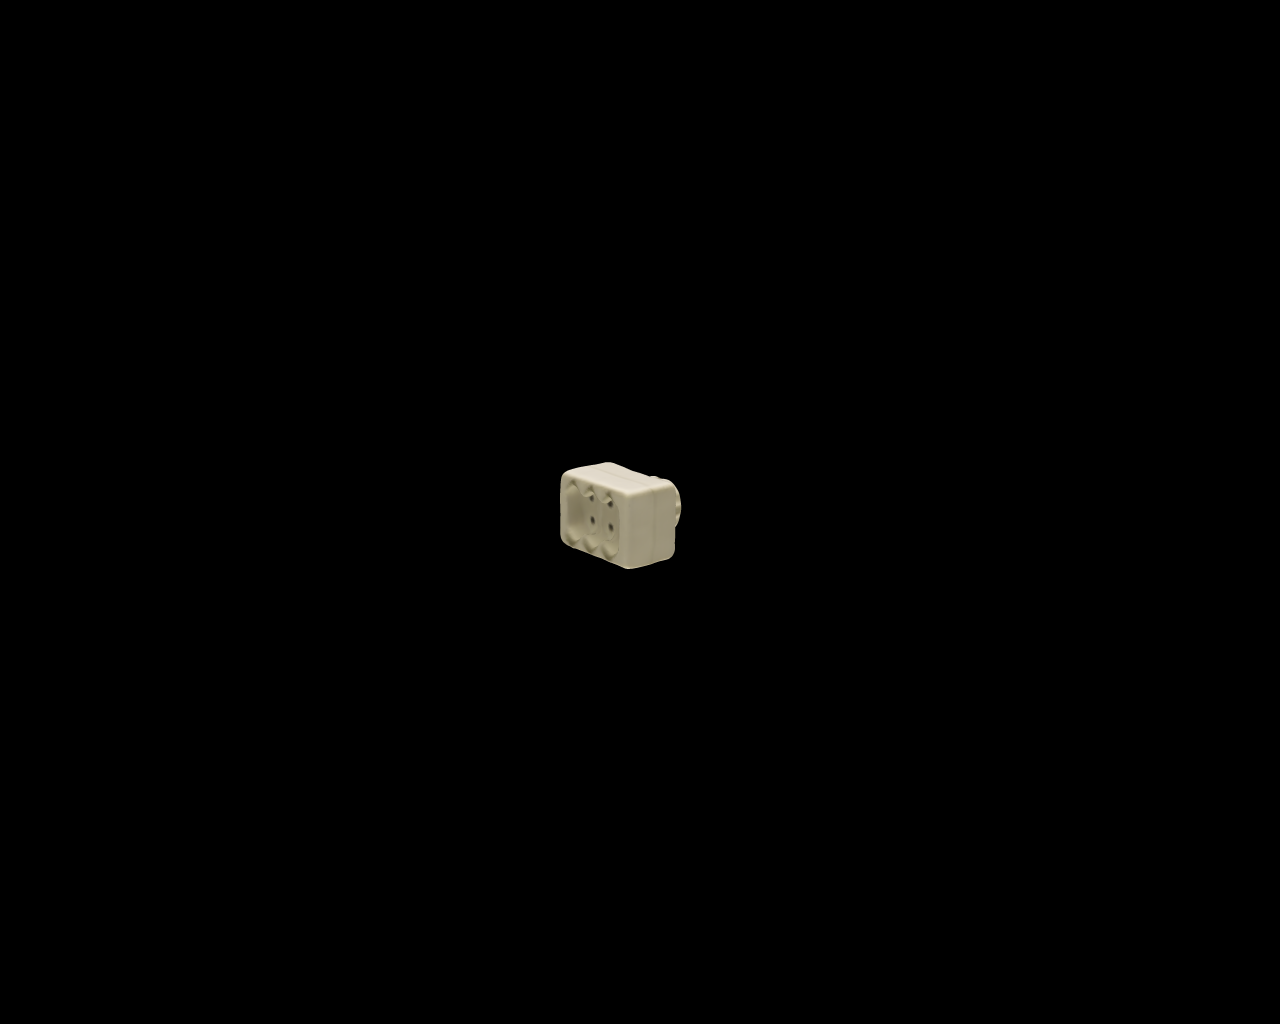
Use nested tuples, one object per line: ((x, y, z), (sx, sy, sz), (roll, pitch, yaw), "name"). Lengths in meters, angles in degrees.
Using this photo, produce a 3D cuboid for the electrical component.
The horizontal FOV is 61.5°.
((0.001, -0.003, 0.650), (0.077, 0.047, 0.066), (-14, 22, -38), "electrical component")
